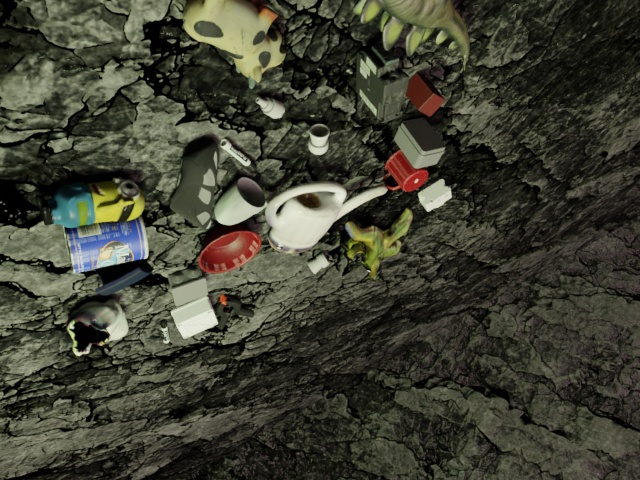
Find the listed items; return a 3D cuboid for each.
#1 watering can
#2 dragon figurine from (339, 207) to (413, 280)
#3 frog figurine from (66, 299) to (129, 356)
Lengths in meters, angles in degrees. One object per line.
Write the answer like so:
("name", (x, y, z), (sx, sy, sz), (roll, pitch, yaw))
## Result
("watering can", (0.004, -0.066, 1.309), (0.349, 0.106, 0.220), (-5, 143, -37))
("dragon figurine", (0.190, -0.021, 1.595), (0.245, 0.123, 0.402), (-43, 155, -13))
("frog figurine", (-0.532, 0.198, 1.263), (0.136, 0.122, 0.161), (-49, -177, 17))
